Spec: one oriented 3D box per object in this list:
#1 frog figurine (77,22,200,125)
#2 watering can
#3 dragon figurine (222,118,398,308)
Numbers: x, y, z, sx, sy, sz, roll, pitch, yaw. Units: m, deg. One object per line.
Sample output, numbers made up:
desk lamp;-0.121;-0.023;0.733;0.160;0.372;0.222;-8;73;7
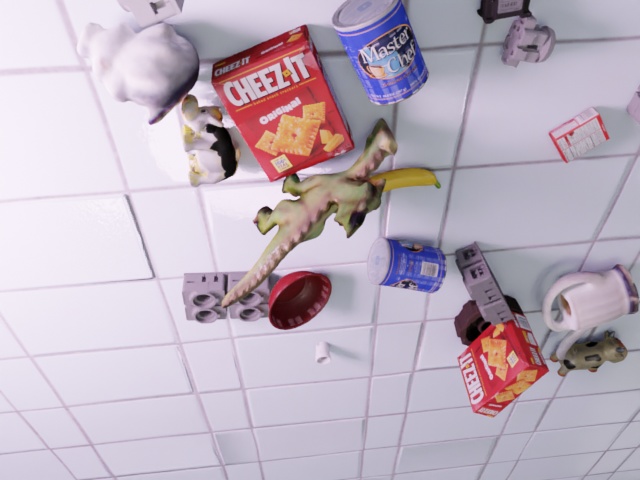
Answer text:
frog figurine;-0.260;-0.261;0.743;0.157;0.124;0.138;42;84;-26
watering can;0.675;0.180;1.296;0.223;0.106;0.340;-21;133;10
dragon figurine;0.003;-0.043;0.861;0.121;0.417;0.241;42;156;-20
